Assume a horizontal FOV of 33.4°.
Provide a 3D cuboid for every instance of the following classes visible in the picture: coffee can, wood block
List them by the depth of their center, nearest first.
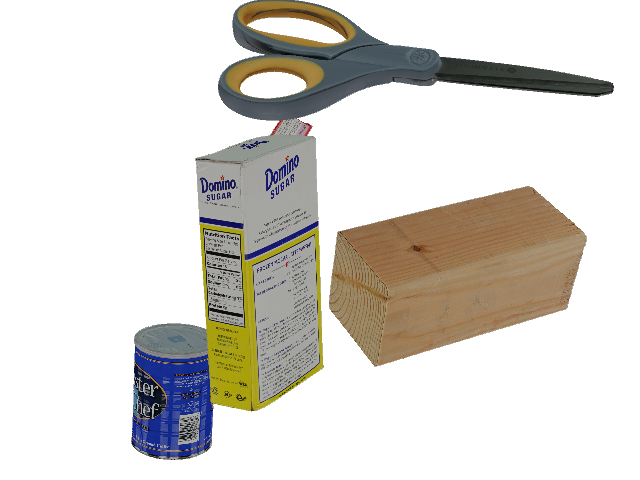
[{"bbox_3d":[0.121,0.028,0.956,0.205,0.090,0.091,-13,40,-24],"label":"wood block"},{"bbox_3d":[-0.182,0.186,1.329,0.103,0.140,0.103,4,16,-1],"label":"coffee can"}]

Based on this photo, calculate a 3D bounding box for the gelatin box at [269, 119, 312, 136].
[{"bbox_3d":[-0.045,-0.065,0.946,0.030,0.073,0.089,31,32,-5],"label":"gelatin box"}]

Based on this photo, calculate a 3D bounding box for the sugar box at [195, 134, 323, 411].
[{"bbox_3d":[-0.040,0.020,0.741,0.048,0.176,0.093,6,18,31],"label":"sugar box"}]

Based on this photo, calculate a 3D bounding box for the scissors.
[{"bbox_3d":[0.035,-0.078,0.539,0.202,0.096,0.016,21,-37,21],"label":"scissors"}]
